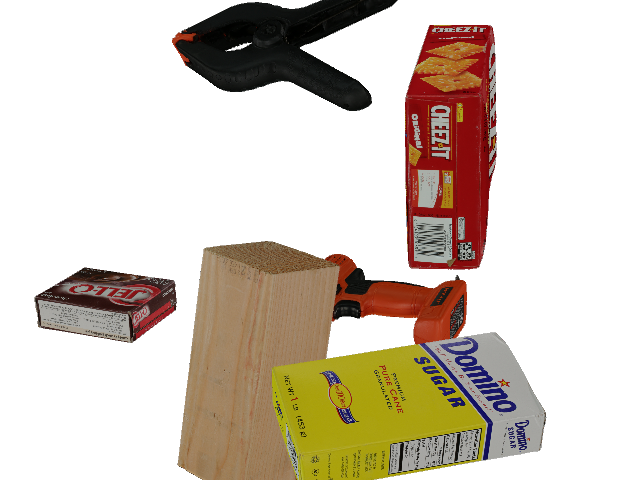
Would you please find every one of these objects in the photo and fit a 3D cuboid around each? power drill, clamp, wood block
[{"bbox_3d":[0.049,0.075,1.126,0.188,0.057,0.184,10,28,23],"label":"power drill"},{"bbox_3d":[-0.023,-0.152,0.789,0.172,0.120,0.039,11,-36,23],"label":"clamp"},{"bbox_3d":[-0.057,0.113,0.958,0.090,0.206,0.090,19,17,38],"label":"wood block"}]

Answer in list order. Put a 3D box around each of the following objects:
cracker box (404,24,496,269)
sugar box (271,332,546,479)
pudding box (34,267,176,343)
[{"bbox_3d":[0.125,-0.093,0.988,0.072,0.164,0.213,2,27,12],"label":"cracker box"},{"bbox_3d":[0.060,0.119,0.759,0.176,0.048,0.093,-10,37,-10],"label":"sugar box"},{"bbox_3d":[-0.215,0.064,1.076,0.114,0.039,0.089,5,19,21],"label":"pudding box"}]
